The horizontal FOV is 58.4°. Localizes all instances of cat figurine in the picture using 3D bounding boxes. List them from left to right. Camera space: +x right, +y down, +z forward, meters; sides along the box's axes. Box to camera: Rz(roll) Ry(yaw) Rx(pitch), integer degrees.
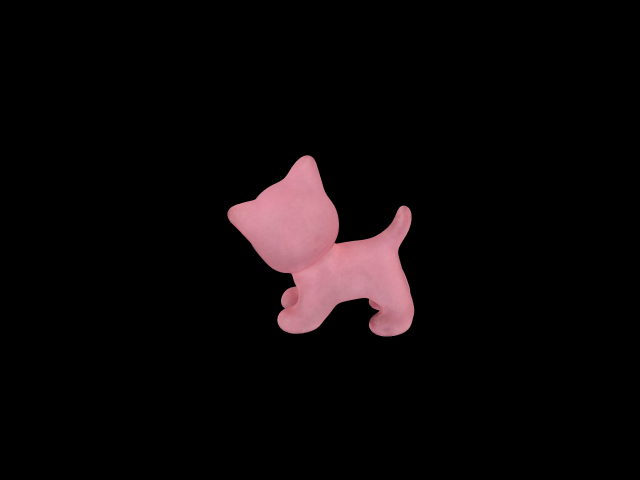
[{"bbox_3d":[0.004,0.001,0.400,0.128,0.118,0.067,0,17,0],"label":"cat figurine"}]
